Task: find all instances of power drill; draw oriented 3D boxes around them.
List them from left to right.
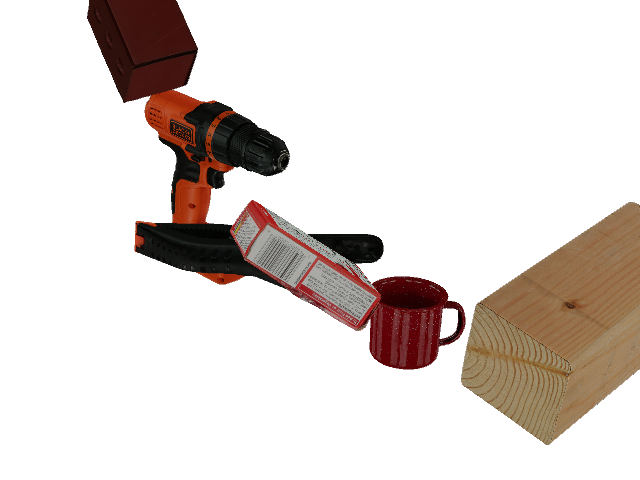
[{"bbox_3d":[-0.107,-0.051,1.108,0.185,0.188,0.057,27,37,34],"label":"power drill"}]

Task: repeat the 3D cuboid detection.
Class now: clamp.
[{"bbox_3d":[-0.058,0.012,0.881,0.210,0.036,0.164,6,12,7],"label":"clamp"}]

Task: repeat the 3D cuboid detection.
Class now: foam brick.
[{"bbox_3d":[-0.129,-0.150,0.768,0.051,0.078,0.053,-19,-15,-23],"label":"foam brick"}]

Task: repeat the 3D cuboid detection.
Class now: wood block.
[{"bbox_3d":[0.218,0.060,0.859,0.205,0.090,0.091,-28,48,-34],"label":"wood block"}]

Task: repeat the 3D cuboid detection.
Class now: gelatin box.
[{"bbox_3d":[-0.010,0.015,0.670,0.089,0.030,0.073,33,5,-17],"label":"gelatin box"}]

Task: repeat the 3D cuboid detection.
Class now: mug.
[{"bbox_3d":[0.111,0.097,1.247,0.117,0.081,0.093,-1,23,-8],"label":"mug"}]
